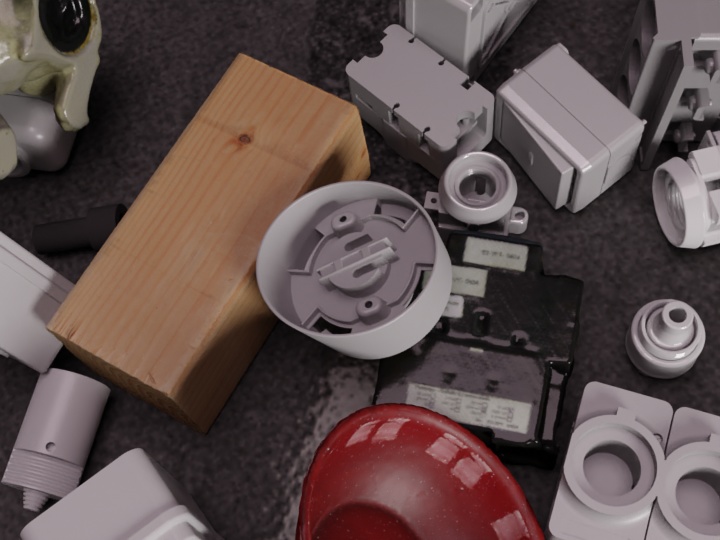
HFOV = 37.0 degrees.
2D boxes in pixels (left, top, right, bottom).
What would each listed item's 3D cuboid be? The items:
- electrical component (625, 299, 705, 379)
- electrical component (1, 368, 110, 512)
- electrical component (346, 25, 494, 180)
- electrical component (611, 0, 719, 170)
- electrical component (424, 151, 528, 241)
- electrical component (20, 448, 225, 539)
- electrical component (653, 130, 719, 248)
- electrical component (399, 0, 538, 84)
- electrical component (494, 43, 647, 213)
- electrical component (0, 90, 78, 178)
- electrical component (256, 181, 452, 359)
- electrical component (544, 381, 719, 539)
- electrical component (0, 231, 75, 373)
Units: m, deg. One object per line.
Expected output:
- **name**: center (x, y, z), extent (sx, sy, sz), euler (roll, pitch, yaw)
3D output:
- **electrical component**: center (0.181, 0.037, 0.630), extent (0.043, 0.062, 0.043), euler (-2, 67, 4)
- **electrical component**: center (-0.184, 0.104, 0.645), extent (0.043, 0.043, 0.081), euler (11, 69, 10)
- **electrical component**: center (0.040, -0.107, 0.707), extent (0.089, 0.055, 0.050), euler (41, 76, 19)
- **electrical component**: center (0.199, -0.125, 0.665), extent (0.063, 0.121, 0.078), euler (1, 67, 3)
- **electrical component**: center (0.074, -0.044, 0.678), extent (0.066, 0.055, 0.048), euler (9, 68, 9)
- **electrical component**: center (-0.121, 0.153, 0.582), extent (0.078, 0.113, 0.057), euler (-36, 66, -10)
- **electrical component**: center (0.218, -0.046, 0.665), extent (0.057, 0.058, 0.078), euler (-13, 67, -3)
- **electrical component**: center (0.077, -0.190, 0.710), extent (0.056, 0.108, 0.108), euler (33, 74, 14)
- **electrical component**: center (0.125, -0.092, 0.690), extent (0.061, 0.061, 0.096), euler (-38, 69, -11)
- **electrical component**: center (-0.244, -0.102, 0.732), extent (0.095, 0.053, 0.059), euler (8, 68, 9)
- **electrical component**: center (0.000, 0.000, 0.604), extent (0.099, 0.064, 0.099), euler (-11, 62, 21)
- **electrical component**: center (0.186, 0.128, 0.592), extent (0.150, 0.061, 0.089), euler (15, 70, 11)
- **electrical component**: center (-0.237, 0.004, 0.640), extent (0.109, 0.108, 0.056), euler (17, 71, 39)
